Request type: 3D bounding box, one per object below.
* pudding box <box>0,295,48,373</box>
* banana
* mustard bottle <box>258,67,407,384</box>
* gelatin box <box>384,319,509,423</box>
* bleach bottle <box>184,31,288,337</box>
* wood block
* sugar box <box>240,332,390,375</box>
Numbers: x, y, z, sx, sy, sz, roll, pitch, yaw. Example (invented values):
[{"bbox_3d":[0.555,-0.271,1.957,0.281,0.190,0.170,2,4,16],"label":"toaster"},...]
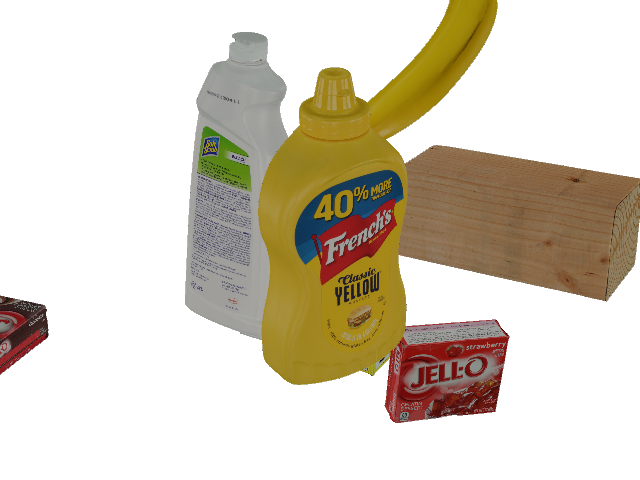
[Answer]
[{"bbox_3d":[-0.314,0.081,0.946,0.114,0.039,0.090,8,24,20],"label":"pudding box"},{"bbox_3d":[0.088,-0.144,0.819,0.070,0.197,0.037,3,-36,48],"label":"banana"},{"bbox_3d":[0.009,-0.011,0.642,0.096,0.192,0.058,-18,33,-28],"label":"mustard bottle"},{"bbox_3d":[0.098,0.102,0.835,0.089,0.073,0.030,-3,29,-15],"label":"gelatin box"},{"bbox_3d":[-0.061,-0.048,0.904,0.103,0.251,0.068,19,28,24],"label":"bleach bottle"},{"bbox_3d":[0.181,-0.022,0.991,0.206,0.090,0.090,13,26,28],"label":"wood block"},{"bbox_3d":[-0.010,0.079,1.170,0.176,0.093,0.048,17,36,29],"label":"sugar box"}]
